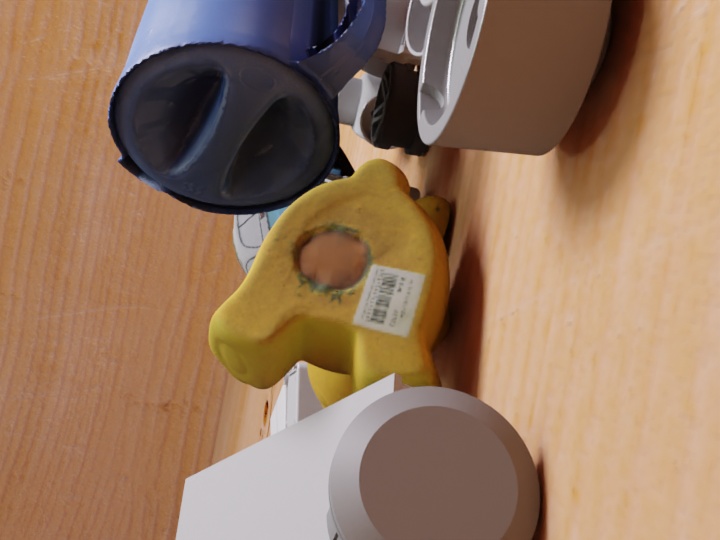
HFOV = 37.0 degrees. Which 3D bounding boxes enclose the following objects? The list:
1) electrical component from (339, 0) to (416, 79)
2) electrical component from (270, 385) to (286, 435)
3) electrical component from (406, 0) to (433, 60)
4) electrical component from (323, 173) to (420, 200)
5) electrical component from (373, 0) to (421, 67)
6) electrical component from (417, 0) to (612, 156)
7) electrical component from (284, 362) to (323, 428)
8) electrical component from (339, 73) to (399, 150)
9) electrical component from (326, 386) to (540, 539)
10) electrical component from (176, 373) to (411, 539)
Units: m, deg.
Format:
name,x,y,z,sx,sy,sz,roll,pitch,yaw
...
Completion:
name,x,y,z,sx,sy,sz,roll,pitch,yaw
electrical component,0.008,-0.196,0.819,0.064,0.099,0.099,119,161,-45
electrical component,-0.041,0.119,0.904,0.083,0.047,0.075,-105,34,-70
electrical component,0.067,-0.143,0.558,0.099,0.064,0.099,-52,28,42
electrical component,0.000,0.000,0.726,0.063,0.079,0.121,2,81,59
electrical component,0.039,-0.145,0.653,0.081,0.064,0.042,-135,60,-79
electrical component,0.067,-0.098,0.439,0.108,0.060,0.108,-169,90,-81
electrical component,-0.021,0.116,0.760,0.062,0.061,0.096,135,137,-75
electrical component,0.000,-0.128,0.826,0.077,0.079,0.043,-102,25,-67
electrical component,0.026,0.090,0.421,0.051,0.080,0.080,106,171,-61
electrical component,-0.022,0.138,0.533,0.186,0.060,0.105,-32,42,43
